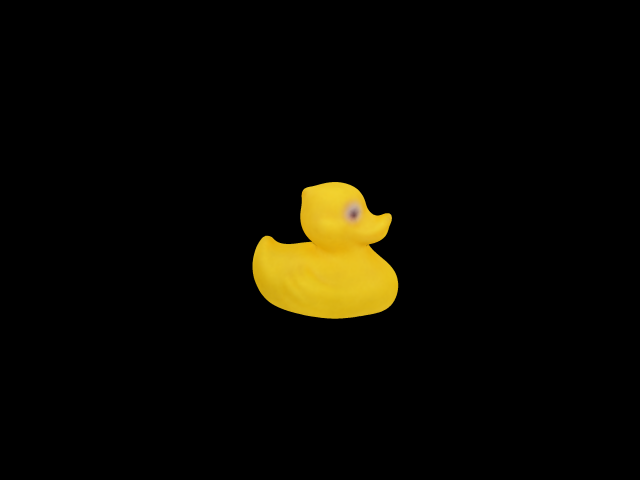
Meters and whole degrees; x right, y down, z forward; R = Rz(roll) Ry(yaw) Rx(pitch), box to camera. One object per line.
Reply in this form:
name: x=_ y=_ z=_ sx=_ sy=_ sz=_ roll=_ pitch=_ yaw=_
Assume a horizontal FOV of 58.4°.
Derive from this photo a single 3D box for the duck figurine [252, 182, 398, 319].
duck figurine: x=0.004 y=0.001 z=0.400 sx=0.104 sy=0.086 sz=0.077 roll=4 pitch=24 yaw=10
